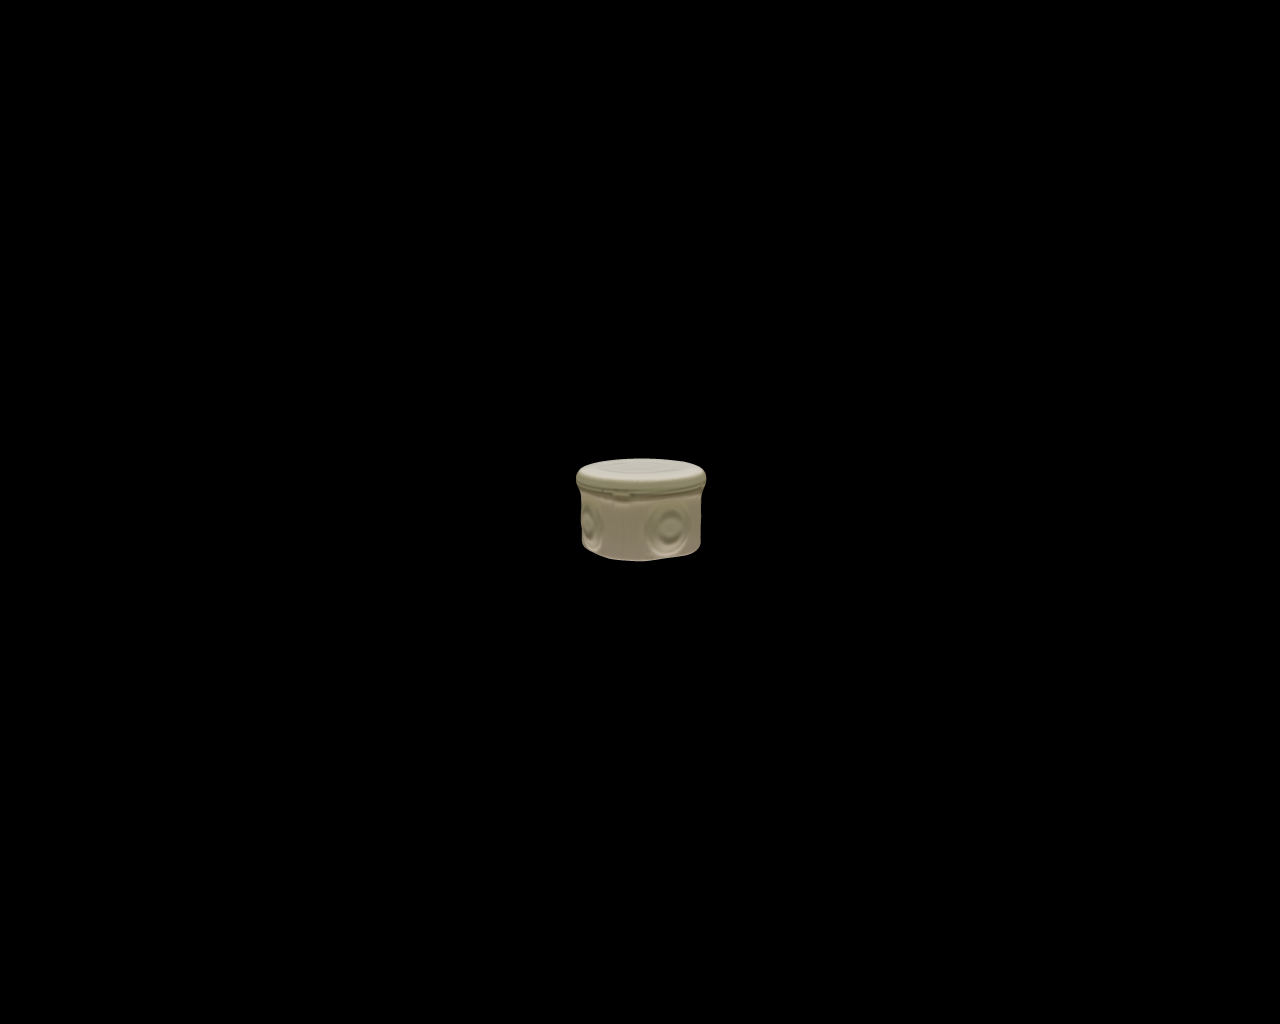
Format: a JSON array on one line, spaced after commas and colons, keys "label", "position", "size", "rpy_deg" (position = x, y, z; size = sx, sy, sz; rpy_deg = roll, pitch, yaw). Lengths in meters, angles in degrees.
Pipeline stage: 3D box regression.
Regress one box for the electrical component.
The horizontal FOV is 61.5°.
[{"label": "electrical component", "position": [0.001, -0.003, 0.650], "size": [0.080, 0.051, 0.080], "rpy_deg": [0, 12, 0]}]
